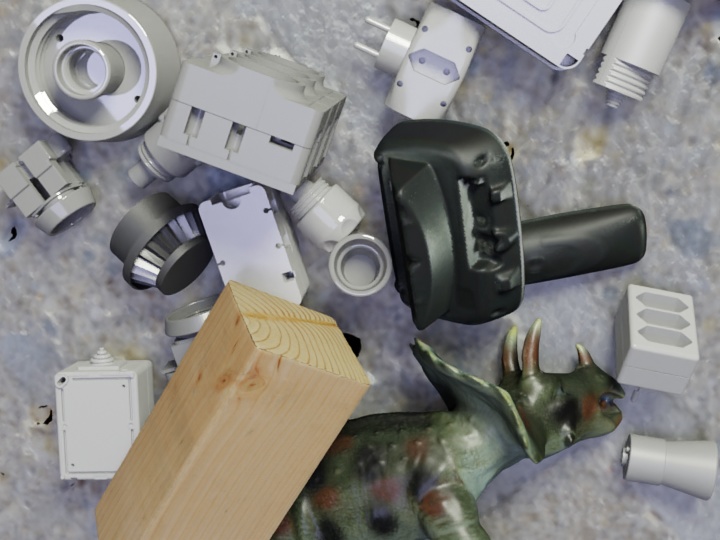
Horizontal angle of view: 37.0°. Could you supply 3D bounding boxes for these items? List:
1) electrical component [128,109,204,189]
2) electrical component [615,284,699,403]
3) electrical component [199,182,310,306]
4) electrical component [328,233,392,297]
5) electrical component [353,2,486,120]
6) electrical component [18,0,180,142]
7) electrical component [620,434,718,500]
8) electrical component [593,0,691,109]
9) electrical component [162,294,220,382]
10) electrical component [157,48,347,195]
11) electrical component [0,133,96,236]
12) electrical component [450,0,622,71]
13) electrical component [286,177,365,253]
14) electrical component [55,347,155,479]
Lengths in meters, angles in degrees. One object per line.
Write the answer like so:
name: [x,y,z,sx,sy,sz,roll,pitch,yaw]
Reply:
electrical component: [-0.140,-0.084,0.775,0.062,0.048,0.048,-37,97,18]
electrical component: [0.206,0.062,0.771,0.047,0.065,0.076,11,132,2]
electrical component: [-0.074,-0.016,0.777,0.050,0.055,0.089,-17,100,8]
electrical component: [0.000,0.000,0.770,0.044,0.065,0.044,0,84,0]
electrical component: [0.035,-0.149,0.747,0.079,0.043,0.077,25,103,-1]
electrical component: [-0.187,-0.141,0.758,0.108,0.060,0.108,1,102,4]
electrical component: [0.227,0.143,0.795,0.065,0.044,0.044,9,103,8]
electrical component: [0.188,-0.149,0.734,0.043,0.043,0.081,22,103,0]
electrical component: [-0.111,0.053,0.795,0.078,0.058,0.057,-16,103,8]
electrical component: [-0.064,-0.105,0.709,0.089,0.150,0.061,20,104,0]
electrical component: [-0.227,-0.059,0.787,0.066,0.048,0.055,-37,89,11]
electrical component: [0.115,-0.194,0.724,0.113,0.057,0.078,33,102,-3]
electrical component: [-0.031,-0.046,0.774,0.062,0.043,0.043,43,102,-3]
electrical component: [-0.190,0.105,0.813,0.062,0.061,0.096,-1,95,4]
